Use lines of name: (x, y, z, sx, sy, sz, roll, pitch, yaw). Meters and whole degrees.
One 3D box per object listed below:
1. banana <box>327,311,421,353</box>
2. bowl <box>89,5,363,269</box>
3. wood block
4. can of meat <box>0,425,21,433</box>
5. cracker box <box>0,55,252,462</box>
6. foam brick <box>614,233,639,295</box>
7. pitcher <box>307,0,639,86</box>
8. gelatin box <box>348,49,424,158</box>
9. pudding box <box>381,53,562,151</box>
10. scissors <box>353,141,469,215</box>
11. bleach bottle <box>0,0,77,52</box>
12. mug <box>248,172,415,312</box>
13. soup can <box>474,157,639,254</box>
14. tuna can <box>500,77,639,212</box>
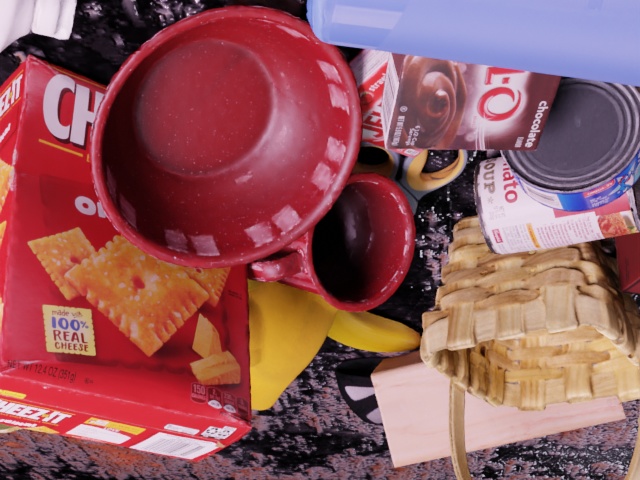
banana: (0.031, 0.069, 0.965, 0.070, 0.037, 0.197, -10, 152, 20)
bowl: (-0.059, -0.065, 0.619, 0.162, 0.055, 0.162, -12, 123, -19)
wood block: (0.162, 0.134, 0.972, 0.206, 0.090, 0.090, -15, 180, 12)
can of meat: (-0.342, 0.140, 1.072, 0.058, 0.084, 0.102, -19, 148, 36)
cracker box: (-0.124, 0.012, 0.648, 0.164, 0.213, 0.072, 20, 142, -35)
foam brick: (0.246, -0.003, 0.763, 0.051, 0.078, 0.053, 6, 156, -11)
pitcher: (0.120, -0.139, 0.451, 0.243, 0.149, 0.145, 5, 169, -1)
gelatin box: (0.051, -0.088, 0.647, 0.073, 0.030, 0.089, 16, 150, -27)
pudding box: (0.084, -0.100, 0.570, 0.090, 0.039, 0.114, 0, 137, -10)
scissors: (0.045, -0.031, 0.783, 0.096, 0.016, 0.202, 9, 153, -13)
bleach bottle: (-0.248, -0.130, 0.521, 0.250, 0.068, 0.103, 8, 132, -18)
mug: (-0.005, 0.001, 0.724, 0.117, 0.093, 0.082, -27, -157, -31)
soup can: (0.162, -0.030, 0.721, 0.102, 0.068, 0.068, -10, 152, 23)
tuna can: (0.152, -0.061, 0.637, 0.086, 0.086, 0.033, -9, 154, 20)
